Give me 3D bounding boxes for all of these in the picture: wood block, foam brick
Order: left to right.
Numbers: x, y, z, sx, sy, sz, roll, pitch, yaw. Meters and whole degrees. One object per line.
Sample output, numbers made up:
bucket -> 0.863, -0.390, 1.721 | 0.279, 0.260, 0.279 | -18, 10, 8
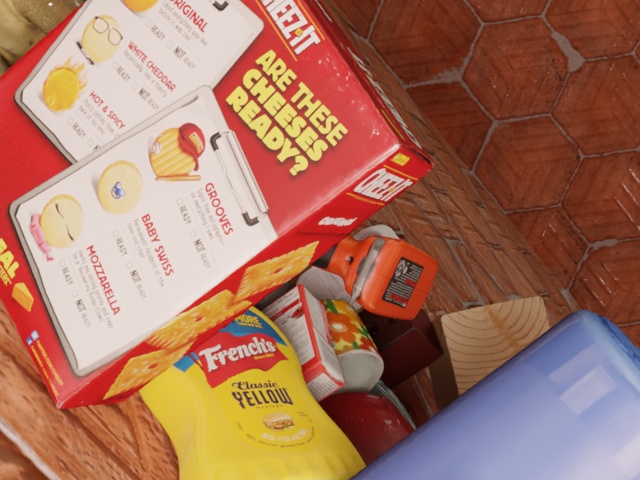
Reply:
foam brick -> 0.057, 0.091, 0.929 | 0.051, 0.078, 0.053 | 43, 17, -38
wood block -> 0.154, 0.110, 0.994 | 0.206, 0.090, 0.091 | 89, -11, -82

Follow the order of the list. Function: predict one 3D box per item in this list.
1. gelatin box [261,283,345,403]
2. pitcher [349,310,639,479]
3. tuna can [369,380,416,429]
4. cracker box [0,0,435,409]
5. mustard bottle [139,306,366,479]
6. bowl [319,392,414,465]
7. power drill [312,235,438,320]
gelatin box -> -0.027, 0.080, 0.698 | 0.030, 0.073, 0.089 | 46, 15, -31
pitcher -> 0.061, 0.145, 0.471 | 0.145, 0.243, 0.149 | 42, 13, -27
tuna can -> 0.045, 0.148, 0.840 | 0.086, 0.034, 0.086 | 49, 15, -18
cracker box -> -0.076, -0.041, 0.539 | 0.164, 0.214, 0.072 | 57, 15, 16
mustard bottle -> -0.052, 0.082, 0.601 | 0.096, 0.058, 0.192 | 0, 37, -31
bowl -> 0.050, 0.158, 0.721 | 0.162, 0.055, 0.162 | 52, 1, -2
power drill -> -0.006, 0.001, 0.837 | 0.188, 0.057, 0.184 | 24, 2, 26
